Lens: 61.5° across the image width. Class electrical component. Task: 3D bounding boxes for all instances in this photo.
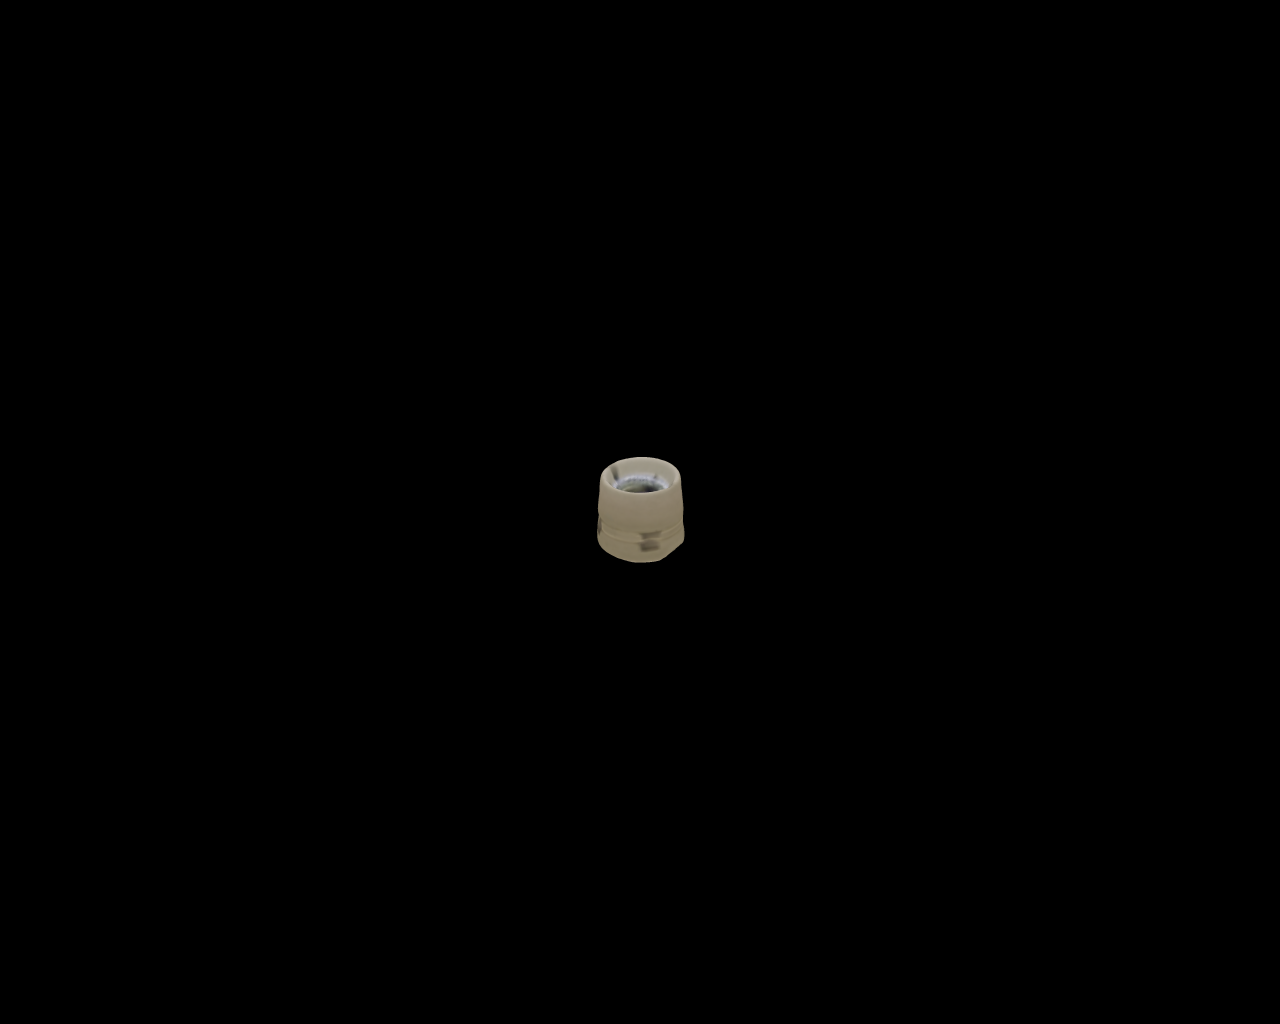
[{"bbox_3d":[0.001,-0.003,0.650,0.055,0.047,0.055,0,31,0],"label":"electrical component"}]
